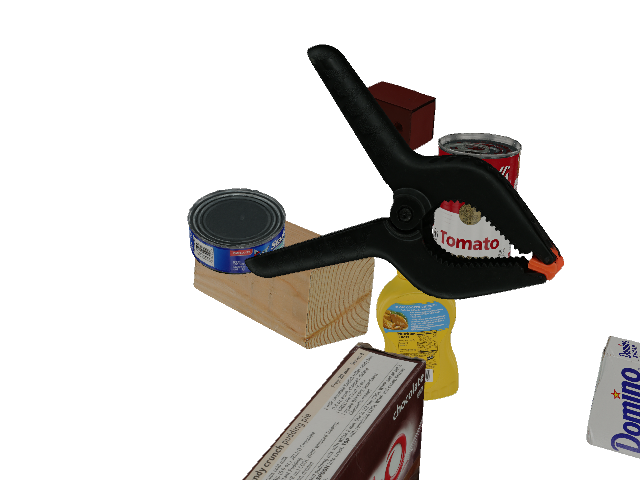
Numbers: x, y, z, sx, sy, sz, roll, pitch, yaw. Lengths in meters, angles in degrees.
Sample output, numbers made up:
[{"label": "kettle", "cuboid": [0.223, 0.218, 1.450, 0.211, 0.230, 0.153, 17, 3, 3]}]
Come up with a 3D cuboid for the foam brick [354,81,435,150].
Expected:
[{"label": "foam brick", "cuboid": [0.084, -0.140, 1.202, 0.078, 0.053, 0.051, 23, 37, 33]}]

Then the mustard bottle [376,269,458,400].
[{"label": "mustard bottle", "cuboid": [0.116, 0.098, 1.294, 0.096, 0.192, 0.058, -3, 21, 5]}]

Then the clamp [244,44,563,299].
[{"label": "clamp", "cuboid": [0.057, -0.030, 0.692, 0.210, 0.165, 0.036, 16, 16, 19]}]

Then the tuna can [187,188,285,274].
[{"label": "tuna can", "cuboid": [-0.073, -0.008, 0.941, 0.086, 0.034, 0.086, 1, 38, -1]}]

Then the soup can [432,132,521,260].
[{"label": "soup can", "cuboid": [0.128, -0.032, 0.887, 0.068, 0.102, 0.068, 1, 21, -1]}]

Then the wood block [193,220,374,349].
[{"label": "wood block", "cuboid": [-0.045, 0.037, 1.186, 0.090, 0.090, 0.206, -10, 23, -40]}]

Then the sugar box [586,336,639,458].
[{"label": "sugar box", "cuboid": [0.319, 0.149, 0.894, 0.176, 0.093, 0.048, 12, 24, 18]}]

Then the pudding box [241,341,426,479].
[{"label": "pudding box", "cuboid": [0.007, 0.111, 0.457, 0.039, 0.090, 0.113, 14, 34, 22]}]
